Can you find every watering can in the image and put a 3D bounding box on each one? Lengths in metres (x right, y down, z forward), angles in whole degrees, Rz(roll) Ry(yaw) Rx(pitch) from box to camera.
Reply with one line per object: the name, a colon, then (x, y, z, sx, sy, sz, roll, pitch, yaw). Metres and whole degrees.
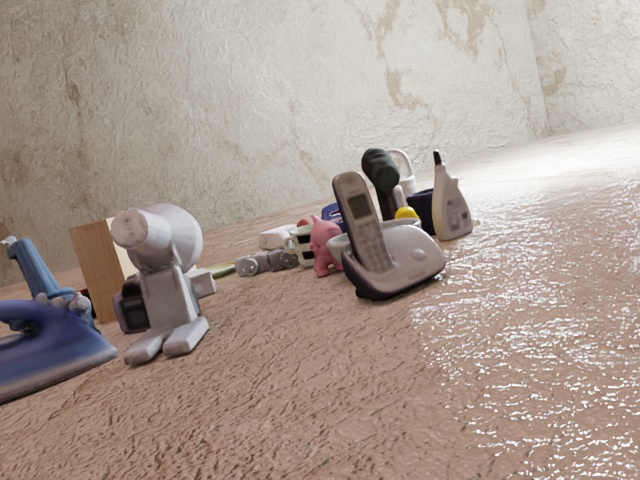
watering can: (0.186, -0.128, 1.413, 0.101, 0.194, 0.172, -17, 8, -15)

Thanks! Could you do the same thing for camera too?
camera: (-0.285, 0.096, 1.048, 0.143, 0.101, 0.137, -12, 8, 18)

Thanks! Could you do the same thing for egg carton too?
egg carton: (-0.094, 0.003, 1.473, 0.107, 0.069, 0.150, -19, 9, -27)

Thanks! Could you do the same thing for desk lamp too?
desk lamp: (-0.241, 0.050, 0.867, 0.118, 0.213, 0.203, -15, 8, 2)

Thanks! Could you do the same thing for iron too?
iron: (-0.443, 0.147, 0.826, 0.259, 0.141, 0.118, -18, 8, -21)

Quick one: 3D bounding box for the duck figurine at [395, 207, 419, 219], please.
duck figurine: (0.165, -0.018, 1.072, 0.077, 0.086, 0.105, -13, 8, 16)

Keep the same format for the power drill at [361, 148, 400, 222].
power drill: (0.137, -0.096, 1.224, 0.075, 0.208, 0.229, -15, 8, 1)

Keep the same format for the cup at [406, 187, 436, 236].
cup: (0.239, -0.060, 1.197, 0.091, 0.095, 0.118, -10, 9, 33)

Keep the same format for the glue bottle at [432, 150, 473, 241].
glue bottle: (0.243, -0.089, 1.104, 0.078, 0.173, 0.037, -19, 9, -27)

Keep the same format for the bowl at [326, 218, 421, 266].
bowl: (0.098, 0.018, 0.977, 0.167, 0.075, 0.167, -14, 8, 2)

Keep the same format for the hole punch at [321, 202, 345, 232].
hole punch: (0.057, -0.054, 1.515, 0.108, 0.091, 0.101, -13, 8, 10)

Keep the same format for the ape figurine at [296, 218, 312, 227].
ape figurine: (-0.029, -0.006, 1.331, 0.076, 0.092, 0.078, -12, 8, 20)

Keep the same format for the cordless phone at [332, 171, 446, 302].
cordless phone: (0.093, -0.017, 0.822, 0.148, 0.185, 0.093, -20, 9, -33)

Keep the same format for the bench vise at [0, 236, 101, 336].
bench vise: (-0.453, 0.089, 0.969, 0.207, 0.220, 0.122, -12, 8, 20)

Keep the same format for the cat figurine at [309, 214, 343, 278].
cat figurine: (0.010, 0.004, 1.086, 0.067, 0.118, 0.127, -16, 8, -5)
